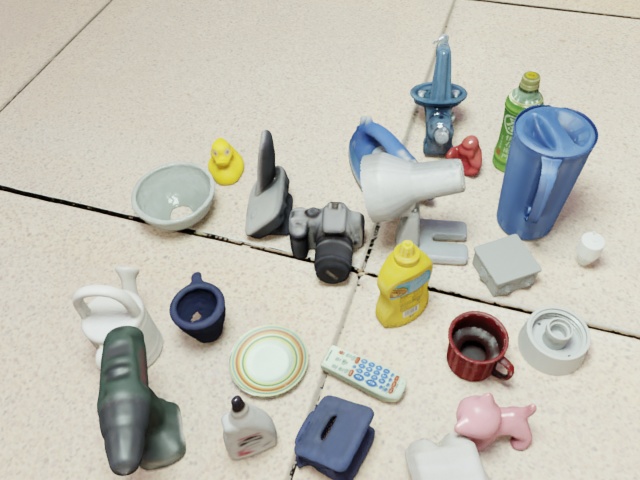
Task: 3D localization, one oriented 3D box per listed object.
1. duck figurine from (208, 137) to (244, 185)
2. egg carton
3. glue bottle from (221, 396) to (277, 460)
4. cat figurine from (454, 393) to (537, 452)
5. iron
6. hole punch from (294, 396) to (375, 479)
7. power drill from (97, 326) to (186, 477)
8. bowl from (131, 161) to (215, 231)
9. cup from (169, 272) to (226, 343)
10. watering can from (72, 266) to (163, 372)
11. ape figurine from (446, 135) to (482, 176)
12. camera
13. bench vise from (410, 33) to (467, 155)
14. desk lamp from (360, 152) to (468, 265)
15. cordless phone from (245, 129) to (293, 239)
[{"bbox_3d":[-0.206,-0.181,1.222,0.077,0.086,0.104,-8,52,-2],"label":"duck figurine"},{"bbox_3d":[0.182,0.346,0.792,0.107,0.069,0.150,-10,52,-4],"label":"egg carton"},{"bbox_3d":[-0.107,0.261,0.813,0.078,0.173,0.037,-21,53,-12],"label":"glue bottle"},{"bbox_3d":[0.249,0.257,0.827,0.128,0.118,0.067,-6,52,0],"label":"cat figurine"},{"bbox_3d":[0.125,-0.175,1.160,0.119,0.141,0.257,-25,54,-15],"label":"iron"},{"bbox_3d":[0.019,0.287,0.836,0.101,0.091,0.109,22,56,20],"label":"hole punch"},{"bbox_3d":[-0.255,0.246,0.812,0.075,0.209,0.229,-16,53,-9],"label":"power drill"},{"bbox_3d":[-0.287,-0.076,1.153,0.167,0.075,0.167,-2,52,3],"label":"bowl"},{"bbox_3d":[-0.201,0.122,0.978,0.091,0.095,0.117,-10,52,-4],"label":"cup"},{"bbox_3d":[-0.329,0.123,0.923,0.101,0.194,0.172,-16,53,-9],"label":"watering can"},{"bbox_3d":[0.304,-0.178,1.182,0.076,0.092,0.077,-29,55,-17],"label":"ape figurine"},{"bbox_3d":[0.010,0.004,1.053,0.143,0.101,0.137,1,52,5],"label":"camera"},{"bbox_3d":[0.263,-0.300,1.199,0.121,0.220,0.207,-13,52,-6],"label":"bench vise"},{"bbox_3d":[0.173,-0.063,1.022,0.203,0.214,0.118,3,52,6],"label":"desk lamp"},{"bbox_3d":[-0.106,-0.105,1.092,0.094,0.185,0.147,-3,52,2],"label":"cordless phone"}]
